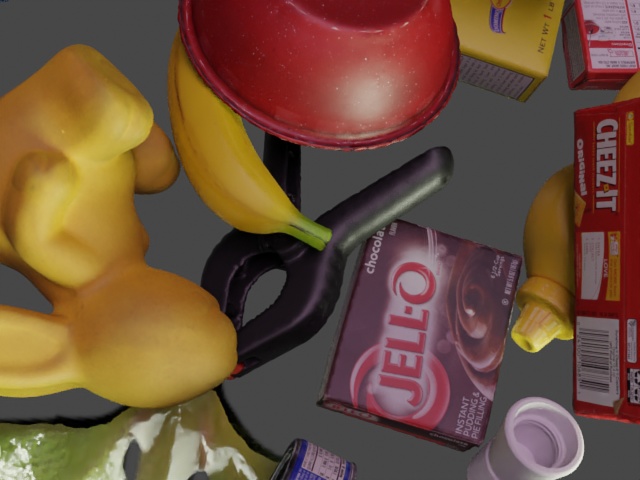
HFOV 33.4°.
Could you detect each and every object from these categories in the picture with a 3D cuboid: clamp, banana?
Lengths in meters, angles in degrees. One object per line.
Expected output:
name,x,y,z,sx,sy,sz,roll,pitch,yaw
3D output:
clamp,-0.004,0.001,0.579,0.120,0.039,0.171,13,74,33
banana,-0.052,-0.074,0.586,0.069,0.037,0.198,10,50,-37

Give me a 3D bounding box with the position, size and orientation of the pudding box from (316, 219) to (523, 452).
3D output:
pudding box,0.056,0.051,0.595,0.090,0.039,0.113,17,70,-4

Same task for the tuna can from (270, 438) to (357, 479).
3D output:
tuna can,-0.015,0.143,0.529,0.034,0.086,0.086,27,70,-1

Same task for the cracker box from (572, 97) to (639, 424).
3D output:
cracker box,0.241,0.012,0.583,0.213,0.072,0.164,1,88,-26

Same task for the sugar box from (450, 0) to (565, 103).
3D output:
sugar box,0.060,-0.158,0.655,0.176,0.048,0.093,18,71,-7

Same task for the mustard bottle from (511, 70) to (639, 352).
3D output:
mustard bottle,0.174,-0.010,0.625,0.096,0.058,0.191,48,70,-17

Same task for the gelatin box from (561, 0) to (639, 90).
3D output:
gelatin box,0.192,-0.140,0.684,0.073,0.030,0.089,-2,74,-13

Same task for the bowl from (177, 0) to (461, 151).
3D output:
bowl,0.008,-0.129,0.568,0.162,0.055,0.162,7,60,-12

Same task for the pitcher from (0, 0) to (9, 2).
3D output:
pitcher,-0.256,-0.224,0.557,0.242,0.145,0.149,25,54,-9
